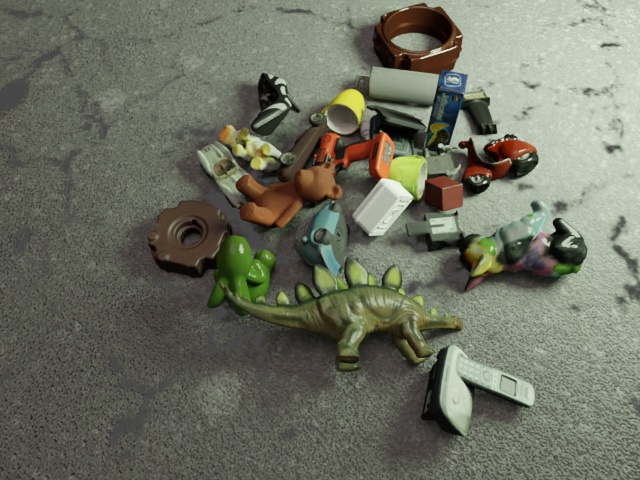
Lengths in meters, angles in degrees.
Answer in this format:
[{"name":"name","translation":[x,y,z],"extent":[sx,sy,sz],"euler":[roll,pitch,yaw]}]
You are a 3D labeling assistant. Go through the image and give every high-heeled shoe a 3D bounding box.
[{"name":"high-heeled shoe","translation":[-0.136,-0.336,1.287],"extent":[0.145,0.086,0.249],"euler":[42,33,2]}]

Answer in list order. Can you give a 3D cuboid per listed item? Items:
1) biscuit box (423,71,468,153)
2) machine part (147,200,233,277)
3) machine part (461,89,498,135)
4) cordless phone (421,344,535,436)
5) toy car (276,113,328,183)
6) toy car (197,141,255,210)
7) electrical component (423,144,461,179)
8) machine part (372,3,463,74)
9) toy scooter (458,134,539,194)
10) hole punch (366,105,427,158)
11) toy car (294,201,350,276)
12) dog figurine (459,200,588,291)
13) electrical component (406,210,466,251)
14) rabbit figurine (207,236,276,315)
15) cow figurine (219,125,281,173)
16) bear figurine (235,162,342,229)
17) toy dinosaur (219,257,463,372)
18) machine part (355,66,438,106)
[{"name":"biscuit box","translation":[0.278,-0.281,1.199],"extent":[0.059,0.202,0.063],"euler":[13,63,9]},{"name":"machine part","translation":[-0.279,-0.006,1.159],"extent":[0.179,0.056,0.179],"euler":[-1,59,2]},{"name":"machine part","translation":[0.389,-0.312,1.308],"extent":[0.084,0.039,0.139],"euler":[-8,57,-11]},{"name":"cordless phone","translation":[0.280,0.279,0.937],"extent":[0.184,0.088,0.146],"euler":[19,47,5]},{"name":"toy car","translation":[-0.040,-0.212,1.244],"extent":[0.053,0.089,0.202],"euler":[21,62,20]},{"name":"toy car","translation":[-0.211,-0.149,1.237],"extent":[0.073,0.056,0.202],"euler":[-33,63,-15]},{"name":"electrical component","translation":[0.278,-0.175,1.228],"extent":[0.078,0.045,0.102],"euler":[0,59,2]},{"name":"machine part","translation":[0.254,-0.520,1.409],"extent":[0.201,0.087,0.201],"euler":[-18,60,-8]},{"name":"toy scooter","translation":[0.390,-0.189,1.215],"extent":[0.184,0.075,0.135],"euler":[-23,60,-4]},{"name":"hole punch","translation":[0.174,-0.252,1.254],"extent":[0.142,0.092,0.116],"euler":[9,29,-11]},{"name":"toy car","translation":[-0.002,-0.003,1.116],"extent":[0.103,0.109,0.162],"euler":[-5,49,21]},{"name":"dog figurine","translation":[0.388,0.037,1.066],"extent":[0.219,0.108,0.192],"euler":[-37,67,-12]},{"name":"electrical component","translation":[0.241,-0.017,1.137],"extent":[0.119,0.047,0.075],"euler":[-10,59,-2]},{"name":"rabbit figurine","translation":[-0.168,0.065,1.044],"extent":[0.121,0.170,0.159],"euler":[8,60,9]},{"name":"cow figurine","translation":[-0.156,-0.214,1.258],"extent":[0.168,0.098,0.068],"euler":[37,100,28]},{"name":"bear figurine","translation":[-0.062,-0.103,1.131],"extent":[0.196,0.131,0.120],"euler":[-28,54,25]},{"name":"toy dinosaur","translation":[0.054,0.138,0.991],"extent":[0.471,0.105,0.198],"euler":[2,60,-17]},{"name":"machine part","translation":[0.208,-0.382,1.335],"extent":[0.243,0.079,0.079],"euler":[11,61,10]}]
